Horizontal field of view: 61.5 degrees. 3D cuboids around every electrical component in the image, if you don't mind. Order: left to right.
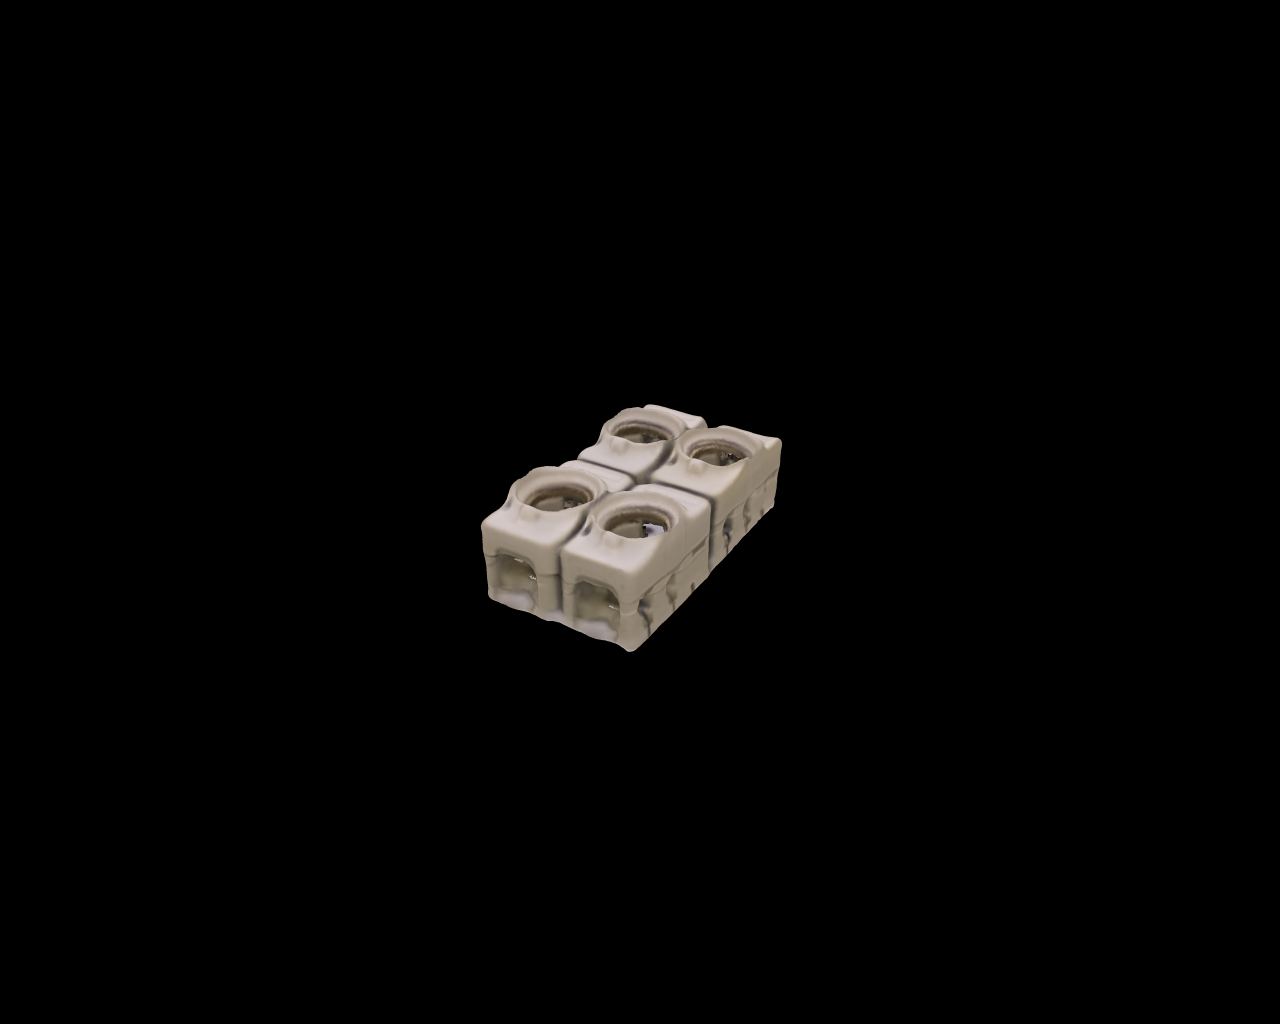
[{"bbox_3d":[0.001,-0.003,0.650,0.105,0.060,0.186,18,36,27],"label":"electrical component"}]
